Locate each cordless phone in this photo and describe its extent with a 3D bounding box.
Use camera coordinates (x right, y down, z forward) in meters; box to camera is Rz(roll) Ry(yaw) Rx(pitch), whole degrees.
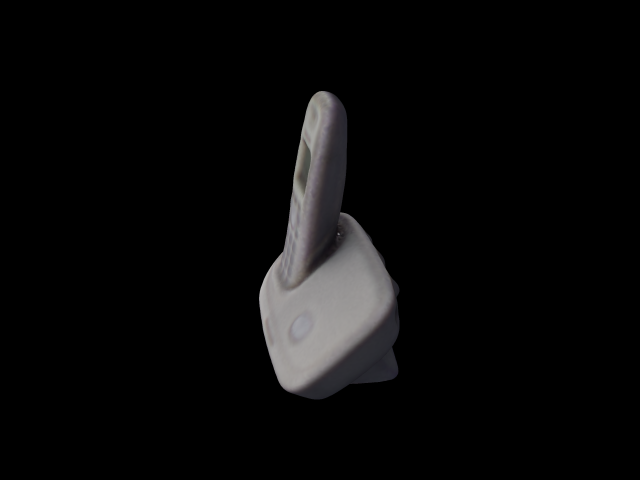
[{"bbox_3d":[0.004,0.001,0.400,0.094,0.185,0.147,-8,32,-13],"label":"cordless phone"}]
